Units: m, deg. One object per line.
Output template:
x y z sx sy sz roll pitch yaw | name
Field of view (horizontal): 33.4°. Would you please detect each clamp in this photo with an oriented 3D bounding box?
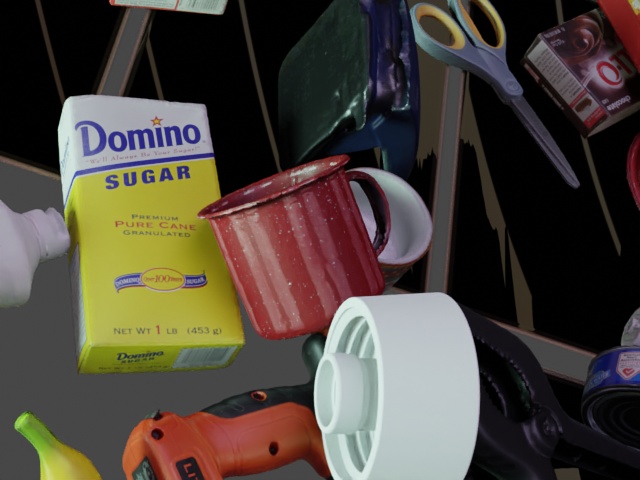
0.122 0.126 0.628 0.210 0.036 0.164 48 40 -11 | clamp

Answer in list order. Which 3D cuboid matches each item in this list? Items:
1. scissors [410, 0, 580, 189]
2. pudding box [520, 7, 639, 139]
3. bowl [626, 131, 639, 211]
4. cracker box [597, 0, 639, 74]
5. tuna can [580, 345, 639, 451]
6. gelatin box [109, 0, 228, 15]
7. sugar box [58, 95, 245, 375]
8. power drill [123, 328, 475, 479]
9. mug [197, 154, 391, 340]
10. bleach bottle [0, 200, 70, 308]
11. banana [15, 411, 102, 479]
0.132 -0.124 0.849 0.096 0.016 0.202 -4 61 -24 | scissors
0.233 -0.142 0.890 0.113 0.039 0.090 -28 74 -35 | pudding box
0.332 -0.046 0.863 0.162 0.055 0.162 12 55 -18 | bowl
0.333 -0.186 0.912 0.213 0.072 0.164 5 54 -38 | cracker box
0.214 0.107 0.692 0.086 0.086 0.033 29 54 -5 | tuna can
-0.114 -0.205 0.782 0.089 0.030 0.073 0 60 -24 | gelatin box
-0.105 -0.007 0.649 0.093 0.048 0.176 1 60 -24 | sugar box
-0.001 0.135 0.599 0.187 0.057 0.184 -18 68 -34 | power drill
-0.004 0.001 0.619 0.117 0.093 0.081 -29 102 -36 | mug
-0.242 0.040 0.549 0.250 0.068 0.102 -22 71 -36 | bleach bottle
-0.135 0.185 0.504 0.069 0.037 0.198 17 70 -24 | banana
